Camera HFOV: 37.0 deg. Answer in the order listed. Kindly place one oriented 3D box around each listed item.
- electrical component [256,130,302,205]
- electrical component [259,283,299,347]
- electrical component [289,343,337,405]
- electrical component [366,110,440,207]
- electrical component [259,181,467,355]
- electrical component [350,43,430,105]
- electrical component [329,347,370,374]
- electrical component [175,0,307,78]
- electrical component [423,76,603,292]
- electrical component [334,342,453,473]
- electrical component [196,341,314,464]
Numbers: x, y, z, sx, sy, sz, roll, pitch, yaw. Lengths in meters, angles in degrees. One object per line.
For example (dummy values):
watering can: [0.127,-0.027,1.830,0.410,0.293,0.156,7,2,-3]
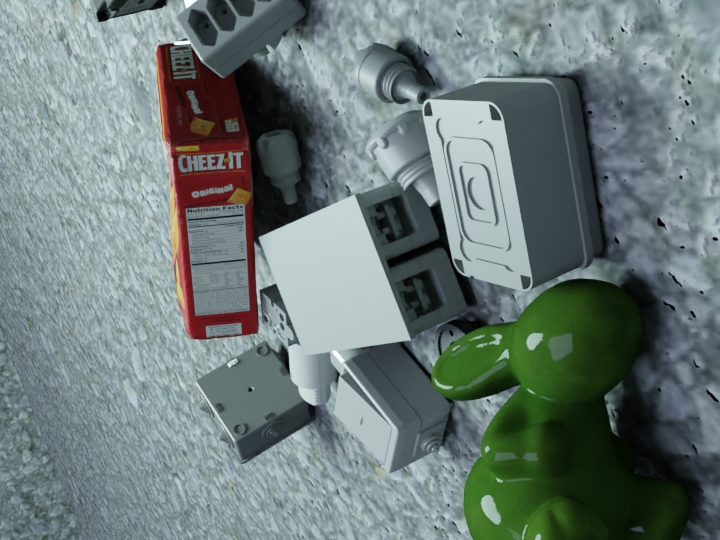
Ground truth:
electrical component: [-0.065,-0.085,0.906,0.035,0.035,0.061,22,131,55]
electrical component: [-0.053,0.033,0.949,0.066,0.055,0.048,39,141,43]
electrical component: [-0.043,0.088,0.987,0.043,0.043,0.081,40,143,42]
electrical component: [0.037,-0.072,0.719,0.062,0.048,0.048,57,152,6]
electrical component: [0.000,0.000,0.822,0.186,0.060,0.105,-16,96,63]
electrical component: [0.023,-0.126,0.713,0.061,0.035,0.035,38,141,40]
electrical component: [-0.011,0.070,0.925,0.061,0.035,0.035,47,147,39]
electrical component: [-0.084,-0.188,0.829,0.047,0.083,0.076,57,-170,19]
electrical component: [0.089,-0.052,0.622,0.078,0.057,0.113,17,124,57]
electrical component: [0.027,0.114,0.859,0.096,0.061,0.061,49,148,32]
electrical component: [-0.107,0.130,1.077,0.099,0.100,0.048,51,162,29]
